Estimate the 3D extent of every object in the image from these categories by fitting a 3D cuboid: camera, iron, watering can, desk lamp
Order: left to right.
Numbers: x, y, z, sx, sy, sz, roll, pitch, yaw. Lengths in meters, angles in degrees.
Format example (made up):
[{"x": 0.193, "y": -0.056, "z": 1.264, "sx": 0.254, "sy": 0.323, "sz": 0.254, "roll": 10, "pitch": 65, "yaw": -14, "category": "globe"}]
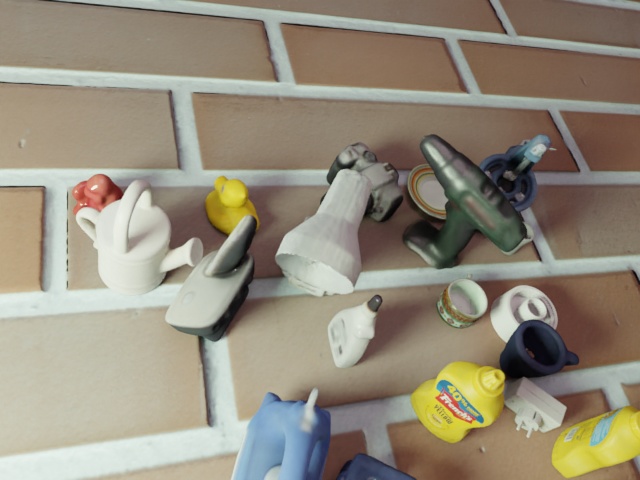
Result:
[{"x": -0.250, "y": -0.008, "z": 0.798, "sx": 0.173, "sy": 0.194, "sz": 0.101, "roll": 4, "pitch": 58, "yaw": -17, "category": "watering can"}, {"x": -0.047, "y": 0.310, "z": 0.700, "sx": 0.119, "sy": 0.141, "sz": 0.258, "roll": 19, "pitch": 55, "yaw": -7, "category": "iron"}, {"x": 0.008, "y": 0.003, "z": 0.869, "sx": 0.118, "sy": 0.213, "sz": 0.203, "roll": 24, "pitch": 54, "yaw": -3, "category": "desk lamp"}, {"x": 0.062, "y": -0.095, "z": 1.019, "sx": 0.137, "sy": 0.100, "sz": 0.143, "roll": -28, "pitch": 71, "yaw": -31, "category": "camera"}]

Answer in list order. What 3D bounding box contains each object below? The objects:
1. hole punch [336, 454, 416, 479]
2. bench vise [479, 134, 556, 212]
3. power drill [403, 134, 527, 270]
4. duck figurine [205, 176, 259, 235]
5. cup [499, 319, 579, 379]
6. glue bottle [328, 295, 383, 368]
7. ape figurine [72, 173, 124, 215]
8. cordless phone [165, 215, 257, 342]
[{"x": 0.062, "y": 0.344, "z": 0.747, "sx": 0.101, "sy": 0.091, "sz": 0.109, "roll": 33, "pitch": 54, "yaw": 3, "category": "hole punch"}, {"x": 0.362, "y": -0.144, "z": 1.081, "sx": 0.121, "sy": 0.219, "sz": 0.207, "roll": 20, "pitch": 55, "yaw": -6, "category": "bench vise"}, {"x": 0.227, "y": -0.047, "z": 0.979, "sx": 0.229, "sy": 0.208, "sz": 0.076, "roll": 39, "pitch": 55, "yaw": 8, "category": "power drill"}, {"x": -0.139, "y": -0.060, "z": 0.936, "sx": 0.104, "sy": 0.086, "sz": 0.078, "roll": 45, "pitch": 56, "yaw": 12, "category": "duck figurine"}, {"x": 0.351, "y": 0.193, "z": 0.941, "sx": 0.118, "sy": 0.095, "sz": 0.092, "roll": 18, "pitch": 55, "yaw": -7, "category": "cup"}, {"x": 0.056, "y": 0.124, "z": 0.834, "sx": 0.037, "sy": 0.173, "sz": 0.078, "roll": -1, "pitch": 59, "yaw": -19, "category": "glue bottle"}, {"x": -0.334, "y": -0.068, "z": 0.870, "sx": 0.076, "sy": 0.092, "sz": 0.077, "roll": -25, "pitch": 70, "yaw": -30, "category": "ape figurine"}, {"x": -0.144, "y": 0.049, "z": 0.804, "sx": 0.094, "sy": 0.185, "sz": 0.148, "roll": 25, "pitch": 54, "yaw": -2, "category": "cordless phone"}]
